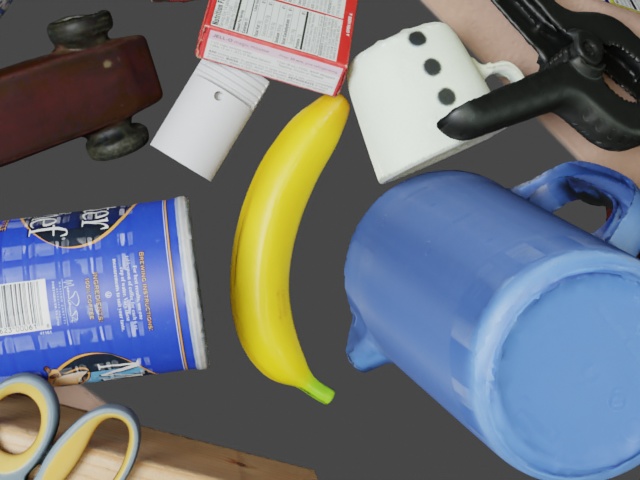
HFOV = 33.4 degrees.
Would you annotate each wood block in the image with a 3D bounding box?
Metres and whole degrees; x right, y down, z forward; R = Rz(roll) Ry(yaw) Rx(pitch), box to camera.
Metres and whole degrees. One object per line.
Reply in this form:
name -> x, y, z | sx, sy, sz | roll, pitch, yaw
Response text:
wood block -> -0.109, 0.165, 0.638 | 0.206, 0.091, 0.090 | 16, 91, -7

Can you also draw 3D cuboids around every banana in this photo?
banana -> -0.021, 0.004, 0.668 | 0.069, 0.037, 0.198 | 2, 95, -24

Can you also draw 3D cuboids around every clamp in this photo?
clamp -> 0.147, -0.117, 0.651 | 0.209, 0.036, 0.164 | 10, 63, -31

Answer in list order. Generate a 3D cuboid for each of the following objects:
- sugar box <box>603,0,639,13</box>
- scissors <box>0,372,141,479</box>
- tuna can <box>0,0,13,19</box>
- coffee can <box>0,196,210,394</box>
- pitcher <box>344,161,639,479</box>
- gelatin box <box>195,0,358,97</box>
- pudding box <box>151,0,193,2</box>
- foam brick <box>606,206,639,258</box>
sugar box -> 0.226, -0.172, 0.626 | 0.093, 0.176, 0.048 | -56, 140, 0
scissors -> -0.182, 0.156, 0.575 | 0.096, 0.016, 0.201 | 44, 87, -5
tuna can -> -0.218, -0.154, 0.610 | 0.086, 0.086, 0.034 | 34, 91, -7
coffee can -> -0.140, 0.034, 0.621 | 0.140, 0.103, 0.103 | -7, 94, -6
pitcher -> 0.106, 0.031, 0.577 | 0.145, 0.243, 0.149 | 5, 98, -10
gelatin box -> -0.025, -0.130, 0.642 | 0.089, 0.030, 0.073 | 14, 51, -7
pudding box -> -0.088, -0.201, 0.619 | 0.039, 0.090, 0.113 | -4, 94, -5
foam brick -> 0.231, -0.002, 0.686 | 0.078, 0.051, 0.053 | -3, 92, -7
